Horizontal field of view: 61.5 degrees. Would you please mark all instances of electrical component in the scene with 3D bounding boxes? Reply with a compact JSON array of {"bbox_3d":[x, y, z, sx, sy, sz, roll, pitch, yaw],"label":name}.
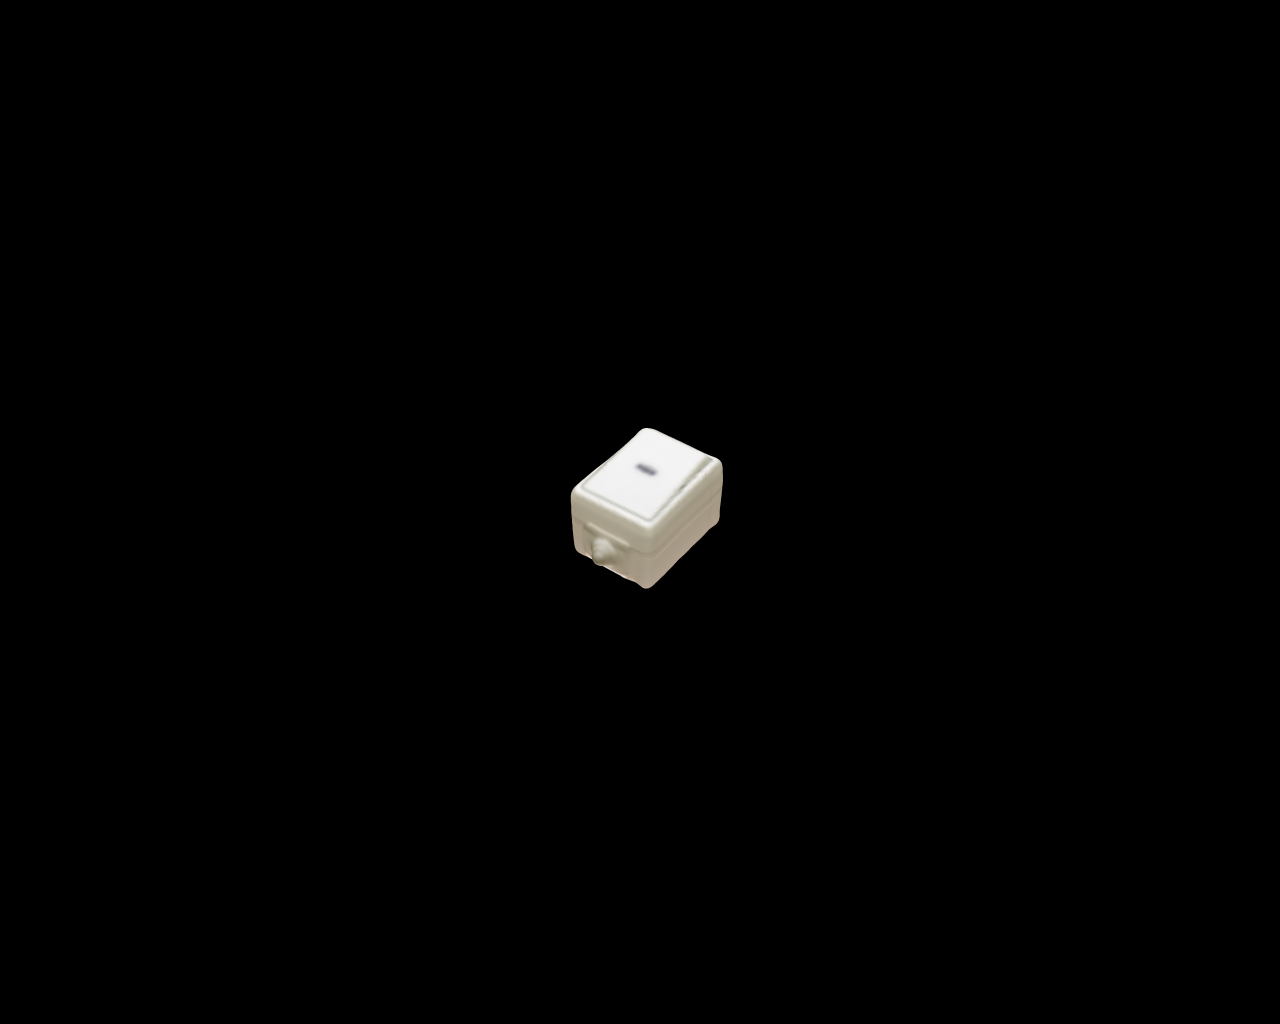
[{"bbox_3d":[0.001,-0.003,0.650,0.062,0.061,0.096,27,50,26],"label":"electrical component"}]
